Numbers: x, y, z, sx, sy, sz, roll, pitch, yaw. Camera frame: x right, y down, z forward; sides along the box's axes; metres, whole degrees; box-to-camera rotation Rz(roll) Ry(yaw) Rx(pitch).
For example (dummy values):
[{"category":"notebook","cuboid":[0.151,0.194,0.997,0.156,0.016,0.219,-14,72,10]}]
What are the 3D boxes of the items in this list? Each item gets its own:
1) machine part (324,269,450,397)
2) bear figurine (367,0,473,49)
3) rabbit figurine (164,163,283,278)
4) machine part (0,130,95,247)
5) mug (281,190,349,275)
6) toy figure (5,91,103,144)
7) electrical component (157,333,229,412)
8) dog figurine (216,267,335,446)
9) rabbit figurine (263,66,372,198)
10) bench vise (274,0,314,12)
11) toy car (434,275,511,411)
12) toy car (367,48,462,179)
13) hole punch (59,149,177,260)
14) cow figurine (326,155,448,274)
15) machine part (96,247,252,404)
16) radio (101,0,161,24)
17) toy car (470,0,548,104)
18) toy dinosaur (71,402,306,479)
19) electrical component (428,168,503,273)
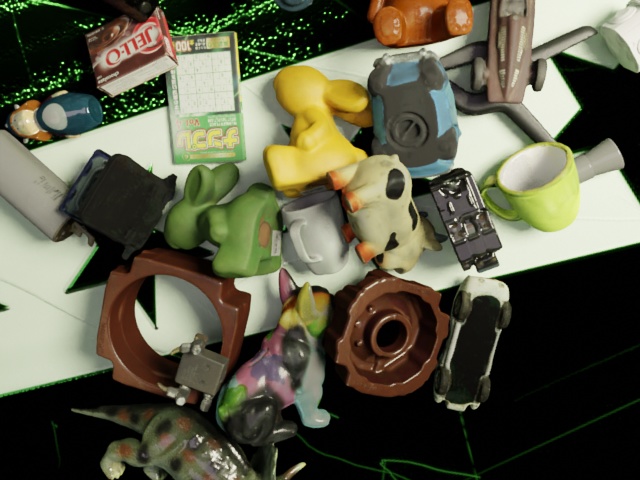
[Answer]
[{"category":"machine part","cuboid":[0.091,0.128,0.741,0.179,0.056,0.179,-4,101,-20]},{"category":"bear figurine","cuboid":[0.115,-0.337,0.650,0.120,0.132,0.195,-3,106,4]},{"category":"rabbit figurine","cuboid":[-0.149,-0.027,0.750,0.170,0.121,0.159,6,101,22]},{"category":"machine part","cuboid":[-0.426,-0.078,0.790,0.243,0.079,0.079,43,103,-2]},{"category":"mug","cuboid":[-0.002,-0.002,0.739,0.081,0.109,0.107,-13,109,22]},{"category":"toy figure","cuboid":[-0.396,-0.178,0.782,0.155,0.057,0.064,-8,79,11]},{"category":"electrical component","cuboid":[-0.172,0.182,0.737,0.078,0.045,0.102,27,103,4]},{"category":"dog figurine","cuboid":[-0.056,0.155,0.753,0.191,0.109,0.219,-7,105,-29]},{"category":"rabbit figurine","cuboid":[-0.007,-0.155,0.708,0.162,0.122,0.173,-18,79,17]},{"category":"bench vise","cuboid":[-0.042,-0.388,0.599,0.129,0.240,0.223,1,59,14]},{"category":"toy car","cuboid":[0.214,0.149,0.763,0.074,0.056,0.201,11,103,-1]},{"category":"toy car","cuboid":[0.119,-0.165,0.680,0.109,0.103,0.161,-4,121,21]},{"category":"hole punch","cuboid":[-0.288,-0.057,0.761,0.092,0.115,0.142,14,73,40]},{"category":"cow figurine","cuboid":[0.093,-0.028,0.698,0.127,0.086,0.194,-26,135,-5]},{"category":"machine part","cuboid":[-0.214,0.123,0.799,0.201,0.087,0.201,15,104,5]},{"category":"radio","cuboid":[-0.223,-0.406,0.686,0.131,0.073,0.229,46,105,23]},{"category":"toy car","cuboid":[0.234,-0.265,0.657,0.089,0.053,0.202,7,79,9]},{"category":"toy dinosaur","cuboid":[-0.192,0.327,0.823,0.405,0.131,0.192,37,91,4]},{"category":"electrical component","cuboid":[0.191,-0.025,0.702,0.058,0.115,0.134,-23,97,15]}]
